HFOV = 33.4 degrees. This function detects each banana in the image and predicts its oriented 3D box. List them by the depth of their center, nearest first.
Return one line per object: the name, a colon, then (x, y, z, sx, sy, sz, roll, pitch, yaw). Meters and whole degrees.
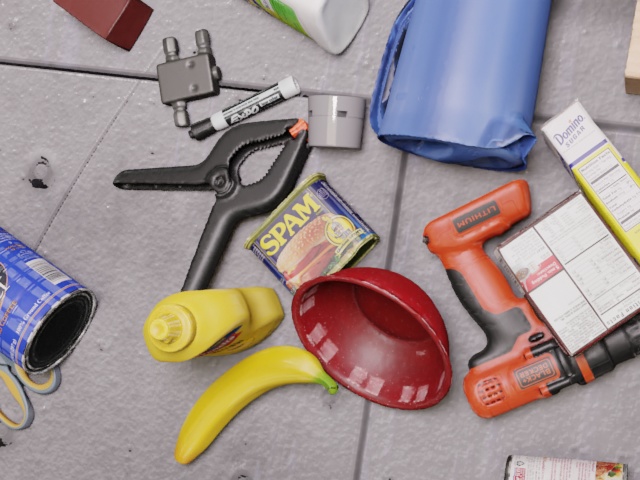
banana: (-0.070, 0.148, 1.017, 0.198, 0.037, 0.069, -31, 46, 27)

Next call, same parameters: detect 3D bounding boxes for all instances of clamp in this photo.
clamp: (-0.100, -0.057, 1.047, 0.210, 0.036, 0.165, -42, 69, 7)

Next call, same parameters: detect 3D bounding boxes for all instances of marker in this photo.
marker: (-0.076, -0.128, 1.054, 0.121, 0.020, 0.020, -24, 81, 14)

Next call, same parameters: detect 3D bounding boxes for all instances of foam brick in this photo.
foam brick: (-0.220, -0.238, 1.085, 0.078, 0.053, 0.051, 37, 98, 14)

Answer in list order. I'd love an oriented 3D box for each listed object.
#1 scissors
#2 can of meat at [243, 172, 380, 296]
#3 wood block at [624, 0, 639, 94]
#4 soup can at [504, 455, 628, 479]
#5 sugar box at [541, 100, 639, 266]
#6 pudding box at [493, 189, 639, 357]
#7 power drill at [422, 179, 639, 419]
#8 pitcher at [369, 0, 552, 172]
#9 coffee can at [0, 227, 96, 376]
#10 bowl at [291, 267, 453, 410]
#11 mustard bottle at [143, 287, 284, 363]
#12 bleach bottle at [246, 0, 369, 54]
scissors: (-0.340, 0.101, 1.126, 0.096, 0.016, 0.202, -29, 80, 12)
can of meat: (-0.007, 0.001, 1.008, 0.102, 0.057, 0.084, -45, 79, 11)
wood block: (0.365, -0.159, 0.884, 0.206, 0.090, 0.090, 10, 90, 17)
soup can: (0.213, 0.224, 0.925, 0.102, 0.068, 0.068, 2, 88, 17)
sugar box: (0.258, -0.032, 0.910, 0.048, 0.093, 0.176, -39, 77, 10)
pudding box: (0.214, 0.028, 0.896, 0.090, 0.039, 0.113, -35, 82, 4)
power drill: (0.187, 0.045, 0.946, 0.184, 0.057, 0.188, -25, 80, 10)
pitcher: (0.132, -0.188, 0.946, 0.149, 0.145, 0.243, 12, 87, 5)
coffee can: (-0.312, 0.056, 1.074, 0.140, 0.102, 0.103, 33, 97, 15)
bowl: (0.056, 0.078, 0.960, 0.162, 0.162, 0.055, 26, 51, 16)
mustard bottle: (-0.105, 0.076, 0.963, 0.096, 0.191, 0.058, -24, 81, 14)
bleach bottle: (-0.078, -0.270, 1.030, 0.251, 0.102, 0.068, 30, 84, 22)
